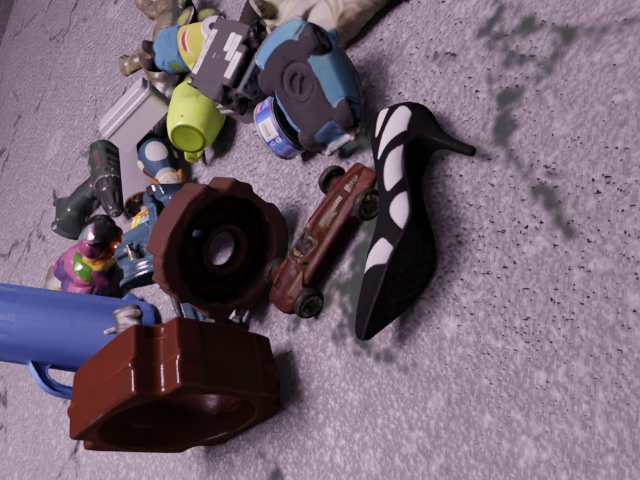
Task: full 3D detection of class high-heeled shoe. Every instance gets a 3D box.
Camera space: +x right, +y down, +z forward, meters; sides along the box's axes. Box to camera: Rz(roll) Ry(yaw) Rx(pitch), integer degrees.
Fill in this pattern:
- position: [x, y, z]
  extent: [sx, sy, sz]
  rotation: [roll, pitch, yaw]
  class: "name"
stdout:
- position: [0.062, -0.031, 0.565]
  extent: [0.145, 0.086, 0.248]
  rotation: [28, 87, 43]
  class: "high-heeled shoe"

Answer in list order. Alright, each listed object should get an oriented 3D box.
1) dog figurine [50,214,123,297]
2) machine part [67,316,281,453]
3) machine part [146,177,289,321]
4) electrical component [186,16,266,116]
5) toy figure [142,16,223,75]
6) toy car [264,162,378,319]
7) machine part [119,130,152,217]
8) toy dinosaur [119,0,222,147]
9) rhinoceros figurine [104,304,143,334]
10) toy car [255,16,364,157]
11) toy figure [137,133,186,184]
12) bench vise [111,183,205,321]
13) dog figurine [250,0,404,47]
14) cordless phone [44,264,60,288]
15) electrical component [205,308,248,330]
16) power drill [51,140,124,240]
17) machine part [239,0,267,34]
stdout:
- position: [-0.393, 0.062, 0.929]
  extent: [0.219, 0.108, 0.191]
  rotation: [-25, 62, 49]
  class: "dog figurine"
- position: [-0.163, 0.173, 0.622]
  extent: [0.201, 0.201, 0.087]
  rotation: [-36, 50, 31]
  class: "machine part"
- position: [-0.125, 0.009, 0.668]
  extent: [0.056, 0.179, 0.179]
  rotation: [14, 85, 47]
  class: "machine part"
- position: [-0.122, -0.244, 0.760]
  extent: [0.134, 0.058, 0.115]
  rotation: [40, 106, 45]
  class: "electrical component"
- position: [-0.200, -0.313, 0.870]
  extent: [0.180, 0.089, 0.082]
  rotation: [-3, 116, 28]
  class: "toy figure"
- position: [-0.001, -0.002, 0.640]
  extent: [0.202, 0.053, 0.089]
  rotation: [-59, 41, 12]
  class: "toy car"
- position: [-0.326, -0.125, 0.986]
  extent: [0.079, 0.079, 0.243]
  rotation: [-39, 52, 28]
  class: "machine part"
- position: [-0.282, -0.337, 1.007]
  extent: [0.199, 0.105, 0.471]
  rotation: [0, 86, 40]
  class: "toy dinosaur"
- position: [-0.257, 0.185, 0.777]
  extent: [0.073, 0.112, 0.190]
  rotation: [-38, 60, 31]
  class: "rhinoceros figurine"
- position: [0.005, -0.191, 0.662]
  extent: [0.109, 0.103, 0.161]
  rotation: [-31, 93, 44]
  class: "toy car"
- position: [-0.263, -0.112, 0.903]
  extent: [0.064, 0.057, 0.154]
  rotation: [-35, 66, 6]
  class: "toy figure"
- position: [-0.203, 0.045, 0.778]
  extent: [0.224, 0.129, 0.240]
  rotation: [-22, 82, 24]
  class: "bench vise"
- position: [0.018, -0.328, 0.727]
  extent: [0.190, 0.121, 0.172]
  rotation: [-37, 54, 11]
  class: "dog figurine"
- position: [-0.521, 0.095, 1.017]
  extent: [0.089, 0.184, 0.146]
  rotation: [-29, 57, 40]
  class: "cordless phone"
- position: [-0.131, 0.124, 0.708]
  extent: [0.021, 0.063, 0.094]
  rotation: [27, 93, 47]
  class: "electrical component"
- position: [-0.480, -0.088, 1.122]
  extent: [0.207, 0.086, 0.232]
  rotation: [-42, 48, 30]
  class: "power drill"
- position: [-0.114, -0.381, 0.905]
  extent: [0.084, 0.039, 0.138]
  rotation: [10, 83, 51]
  class: "machine part"
